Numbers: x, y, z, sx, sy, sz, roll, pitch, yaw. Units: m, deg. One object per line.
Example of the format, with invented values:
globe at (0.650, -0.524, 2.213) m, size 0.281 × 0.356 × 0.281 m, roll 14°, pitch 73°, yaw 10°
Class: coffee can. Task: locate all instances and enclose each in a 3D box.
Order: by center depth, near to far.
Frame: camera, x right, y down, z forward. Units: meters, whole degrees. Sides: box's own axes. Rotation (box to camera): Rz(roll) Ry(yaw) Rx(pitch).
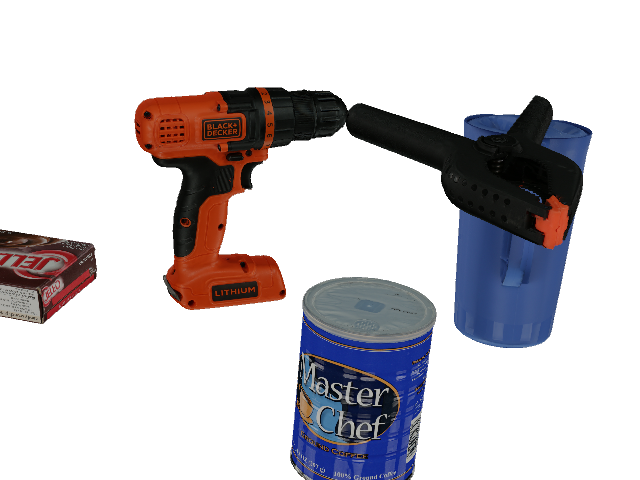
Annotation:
coffee can at (0.032, 0.113, 0.838) m, size 0.103 × 0.140 × 0.103 m, roll 4°, pitch 22°, yaw -2°

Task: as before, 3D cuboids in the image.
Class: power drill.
power drill at (-0.066, -0.039, 0.922) m, size 0.184 × 0.188 × 0.057 m, roll -5°, pitch 20°, yaw -18°

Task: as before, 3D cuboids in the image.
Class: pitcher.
pitcher at (0.208, -0.009, 1.143) m, size 0.148 × 0.243 × 0.145 m, roll -9°, pitch 21°, yaw -38°

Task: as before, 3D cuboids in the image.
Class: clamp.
clamp at (0.110, -0.055, 0.741) m, size 0.164 × 0.036 × 0.210 m, roll -2°, pitch 28°, yaw -7°

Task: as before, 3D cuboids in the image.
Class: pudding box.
pudding box at (-0.259, 0.028, 0.895) m, size 0.114 × 0.039 × 0.090 m, roll 6°, pitch 24°, yaw 17°
